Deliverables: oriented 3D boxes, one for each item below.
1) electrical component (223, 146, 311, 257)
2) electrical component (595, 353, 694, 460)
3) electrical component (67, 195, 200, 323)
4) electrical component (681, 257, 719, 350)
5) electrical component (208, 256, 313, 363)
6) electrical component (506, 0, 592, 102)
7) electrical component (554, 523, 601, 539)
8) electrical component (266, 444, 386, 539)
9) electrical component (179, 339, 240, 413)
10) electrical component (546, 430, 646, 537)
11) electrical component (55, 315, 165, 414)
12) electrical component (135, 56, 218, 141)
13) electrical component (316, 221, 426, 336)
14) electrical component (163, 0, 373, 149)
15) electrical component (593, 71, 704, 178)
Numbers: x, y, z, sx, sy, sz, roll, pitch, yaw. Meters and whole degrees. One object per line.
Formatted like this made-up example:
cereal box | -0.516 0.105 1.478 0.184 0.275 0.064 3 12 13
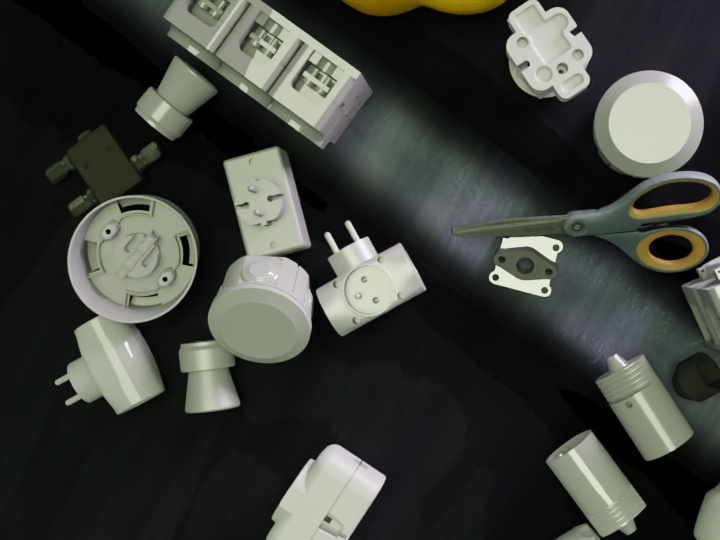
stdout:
electrical component | -0.077 -0.052 0.850 0.047 0.076 0.083 -15 88 6
electrical component | 0.217 0.101 0.832 0.043 0.043 0.081 -33 86 5
electrical component | -0.178 -0.012 0.864 0.099 0.064 0.099 0 101 1
electrical component | 0.340 -0.005 0.786 0.186 0.105 0.060 -24 88 6
electrical component | -0.076 0.031 0.847 0.080 0.051 0.080 4 131 5
electrical component | 0.145 -0.166 0.834 0.058 0.057 0.078 -34 86 5
electrical component | 0.163 0.229 0.838 0.062 0.043 0.043 -34 86 7
electrical component | -0.030 0.190 0.855 0.059 0.054 0.095 33 93 6
electrical component | -0.122 0.085 0.870 0.045 0.045 0.055 -7 89 6
electrical component | 0.186 0.170 0.835 0.043 0.043 0.081 -37 86 5
electrical component | -0.212 0.083 0.881 0.079 0.043 0.077 -29 87 6
electrical component | -0.150 -0.139 0.874 0.045 0.045 0.055 41 95 5
electrical component | 0.000 0.000 0.856 0.077 0.044 0.079 -29 87 5
electrical component | -0.072 -0.164 0.842 0.150 0.089 0.061 37 94 5
electrical component | 0.219 -0.110 0.828 0.080 0.051 0.080 0 90 6
